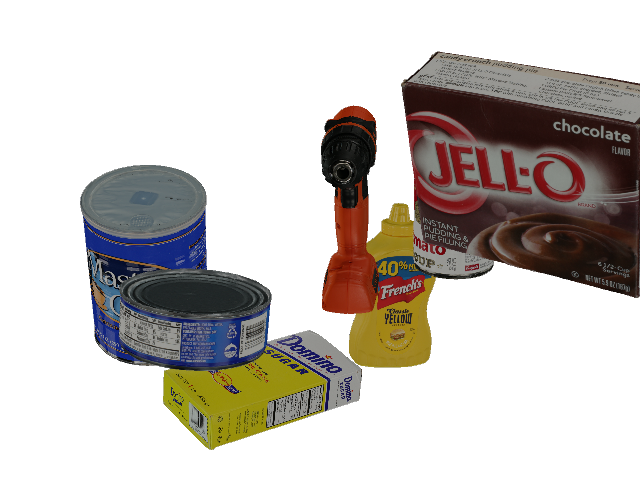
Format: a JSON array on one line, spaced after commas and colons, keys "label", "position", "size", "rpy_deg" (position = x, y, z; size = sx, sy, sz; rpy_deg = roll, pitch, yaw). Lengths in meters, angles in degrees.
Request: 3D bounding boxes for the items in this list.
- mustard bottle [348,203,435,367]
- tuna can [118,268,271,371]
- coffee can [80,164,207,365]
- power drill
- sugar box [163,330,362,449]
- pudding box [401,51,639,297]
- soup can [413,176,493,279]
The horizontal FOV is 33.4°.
[{"label": "mustard bottle", "position": [0.087, 0.051, 1.251], "size": [0.096, 0.192, 0.058], "rpy_deg": [0, 14, -12]}, {"label": "tuna can", "position": [-0.071, 0.044, 0.606], "size": [0.086, 0.034, 0.086], "rpy_deg": [5, 14, -1]}, {"label": "coffee can", "position": [-0.147, 0.021, 0.913], "size": [0.103, 0.140, 0.103], "rpy_deg": [2, 35, -1]}, {"label": "power drill", "position": [0.029, -0.027, 1.045], "size": [0.057, 0.188, 0.184], "rpy_deg": [3, 20, 6]}, {"label": "sugar box", "position": [-0.056, 0.142, 1.051], "size": [0.175, 0.048, 0.093], "rpy_deg": [-16, 32, -32]}, {"label": "pudding box", "position": [0.096, -0.031, 0.478], "size": [0.114, 0.090, 0.039], "rpy_deg": [14, 44, 31]}, {"label": "soup can", "position": [0.109, -0.028, 0.862], "size": [0.068, 0.102, 0.068], "rpy_deg": [-1, 21, 0]}]
